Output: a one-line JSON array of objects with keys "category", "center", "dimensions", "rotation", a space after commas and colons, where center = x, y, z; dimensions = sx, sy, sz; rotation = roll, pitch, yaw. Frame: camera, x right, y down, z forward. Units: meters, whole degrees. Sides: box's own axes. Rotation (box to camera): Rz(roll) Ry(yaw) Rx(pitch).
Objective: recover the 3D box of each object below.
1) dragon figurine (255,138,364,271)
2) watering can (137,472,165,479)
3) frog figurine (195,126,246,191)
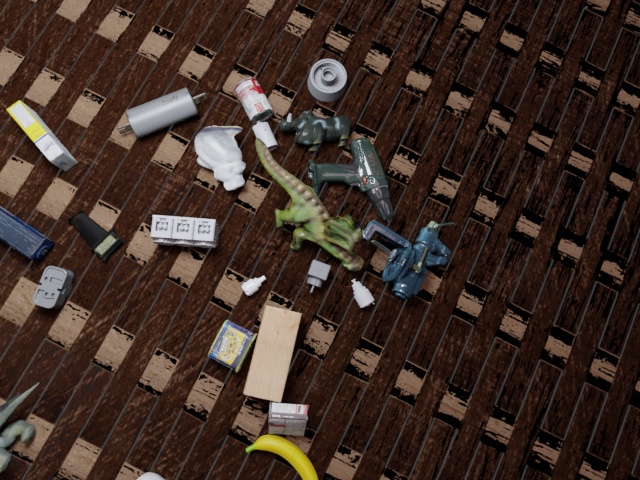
[{"category": "dragon figurine", "center": [0.004, -0.061, 1.204], "dimensions": [0.244, 0.402, 0.124], "rotation": [16, 59, 38]}, {"category": "watering can", "center": [-0.343, 0.691, 1.109], "dimensions": [0.223, 0.103, 0.350], "rotation": [-6, 80, 29]}, {"category": "frog figurine", "center": [-0.253, -0.205, 1.303], "dimensions": [0.137, 0.123, 0.160], "rotation": [-3, 89, 28]}]
